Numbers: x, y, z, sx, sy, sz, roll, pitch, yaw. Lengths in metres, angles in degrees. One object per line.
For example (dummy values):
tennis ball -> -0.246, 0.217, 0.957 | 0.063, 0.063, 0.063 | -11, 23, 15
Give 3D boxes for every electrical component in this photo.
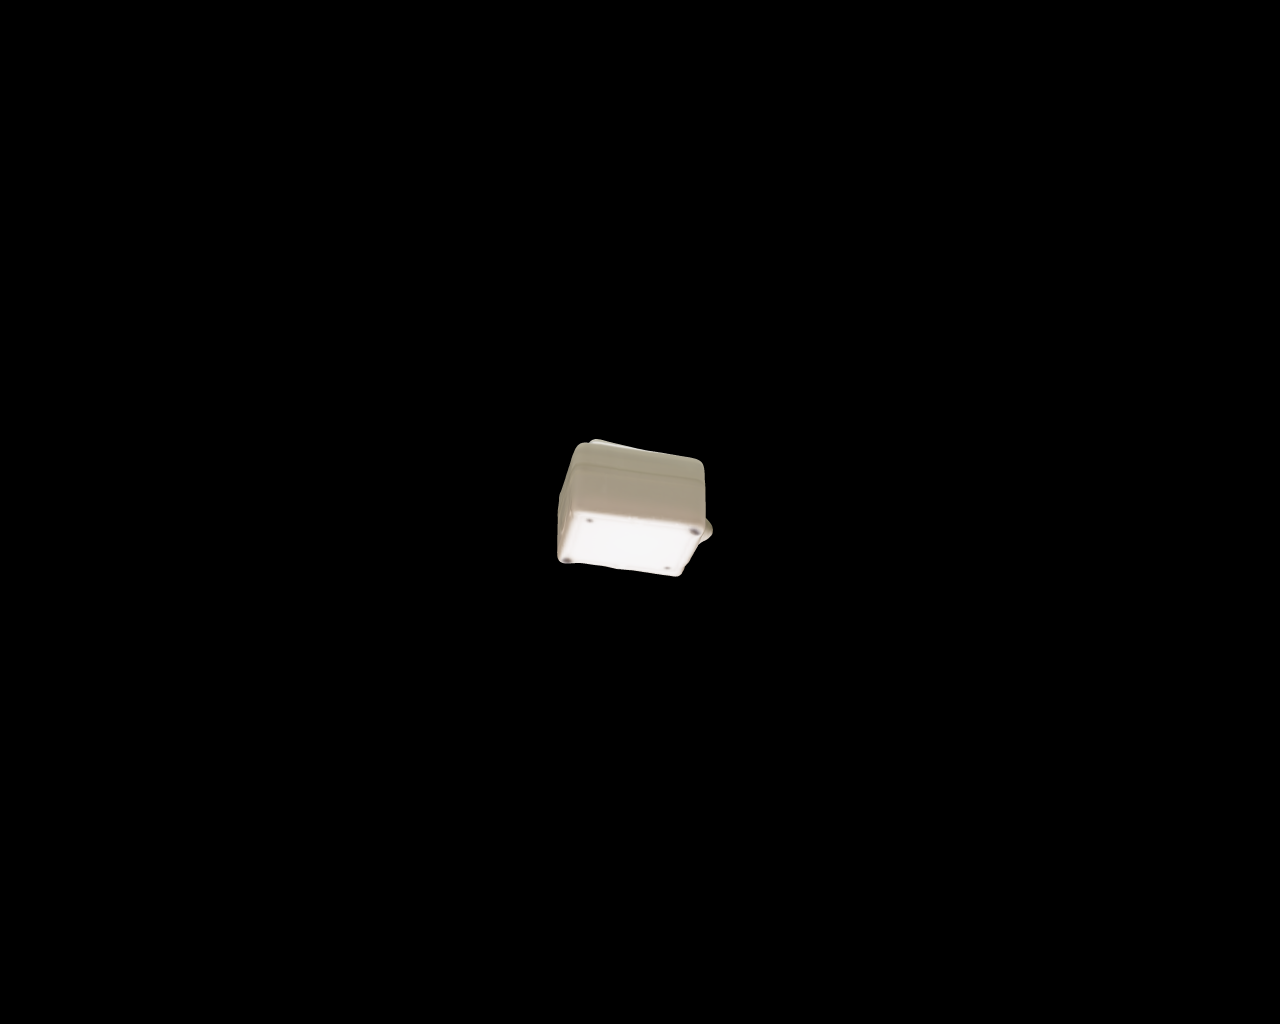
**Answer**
electrical component -> 0.001, -0.003, 0.650 | 0.096, 0.061, 0.061 | 8, -35, -11
